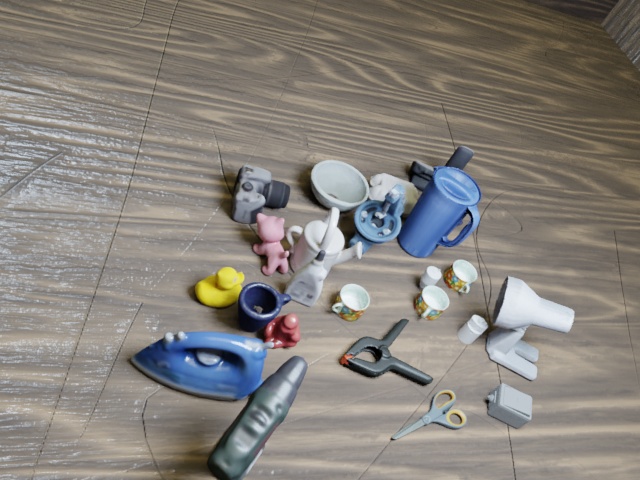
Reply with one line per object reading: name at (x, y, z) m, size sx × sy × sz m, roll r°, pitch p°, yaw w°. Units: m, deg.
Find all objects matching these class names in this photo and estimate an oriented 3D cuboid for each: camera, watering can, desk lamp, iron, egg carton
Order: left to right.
iron at (-0.215, 0.213, 1.073) m, size 0.259 × 0.141 × 0.118 m, roll 11°, pitch 48°, yaw -16°
camera at (-0.143, -0.117, 1.424) m, size 0.137 × 0.100 × 0.143 m, roll 12°, pitch 47°, yaw -16°
watering can at (0.012, 0.003, 1.328) m, size 0.173 × 0.194 × 0.101 m, roll 4°, pitch 50°, yaw -22°
egg carton at (0.206, -0.126, 1.621) m, size 0.150 × 0.069 × 0.107 m, roll 18°, pitch 46°, yaw -10°
desk lamp at (0.483, 0.203, 1.364) m, size 0.203 × 0.213 × 0.118 m, roll 28°, pitch 45°, yaw 0°

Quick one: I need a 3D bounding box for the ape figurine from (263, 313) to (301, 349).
ape figurine at (-0.072, 0.185, 1.200) m, size 0.078 × 0.092 × 0.076 m, roll 34°, pitch 45°, yaw 5°

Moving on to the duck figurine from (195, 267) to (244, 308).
duck figurine at (-0.210, 0.092, 1.220) m, size 0.105 × 0.086 × 0.077 m, roll -4°, pitch 53°, yaw -28°

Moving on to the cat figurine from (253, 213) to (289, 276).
cat figurine at (-0.107, 0.001, 1.327) m, size 0.067 × 0.117 × 0.127 m, roll -11°, pitch 57°, yaw -32°

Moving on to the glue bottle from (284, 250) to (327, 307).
glue bottle at (-0.020, 0.078, 1.261) m, size 0.078 × 0.173 × 0.037 m, roll 25°, pitch 45°, yaw -3°

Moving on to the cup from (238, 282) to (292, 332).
cup at (-0.124, 0.148, 1.206) m, size 0.118 × 0.095 × 0.091 m, roll -7°, pitch 55°, yaw -30°

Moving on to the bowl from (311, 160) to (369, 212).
bowl at (0.044, -0.134, 1.546) m, size 0.168 × 0.074 × 0.167 m, roll 13°, pitch 47°, yaw -15°

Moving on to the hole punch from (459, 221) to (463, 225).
hole punch at (0.378, -0.097, 1.662) m, size 0.101 × 0.091 × 0.108 m, roll -13°, pitch 58°, yaw -33°

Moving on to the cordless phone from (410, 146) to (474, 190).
cordless phone at (0.360, -0.226, 1.700) m, size 0.147 × 0.185 × 0.094 m, roll 22°, pitch 45°, yaw -6°

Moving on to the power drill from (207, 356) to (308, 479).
power drill at (-0.114, 0.321, 0.979) m, size 0.075 × 0.208 × 0.230 m, roll 34°, pitch 45°, yaw 6°

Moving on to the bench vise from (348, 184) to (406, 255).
bench vise at (0.162, -0.083, 1.456) m, size 0.121 × 0.219 × 0.207 m, roll 27°, pitch 45°, yaw -2°
